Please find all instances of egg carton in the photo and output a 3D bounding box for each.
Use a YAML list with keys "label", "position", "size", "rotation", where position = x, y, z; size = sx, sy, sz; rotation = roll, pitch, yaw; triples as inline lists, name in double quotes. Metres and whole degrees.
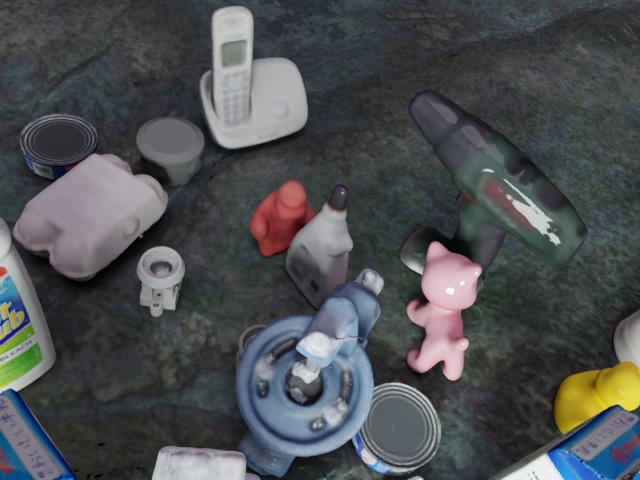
- label: "egg carton"
  position: [-0.245, -0.027, 0.627]
  size: [0.107, 0.069, 0.150]
  rotation: [30, 53, 9]

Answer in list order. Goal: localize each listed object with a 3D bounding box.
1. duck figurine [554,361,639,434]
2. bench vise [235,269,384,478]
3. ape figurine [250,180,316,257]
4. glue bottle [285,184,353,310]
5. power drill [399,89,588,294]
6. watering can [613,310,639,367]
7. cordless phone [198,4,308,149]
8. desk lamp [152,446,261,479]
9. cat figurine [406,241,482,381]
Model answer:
- label: "duck figurine"
  position: [0.305, 0.169, 0.611]
  size: [0.105, 0.086, 0.077]
  rotation: [-33, 68, -31]
- label: "bench vise"
  position: [-0.003, 0.087, 0.510]
  size: [0.121, 0.220, 0.207]
  rotation: [16, 53, -2]
- label: "ape figurine"
  position: [-0.040, -0.033, 0.669]
  size: [0.078, 0.092, 0.076]
  rotation: [11, 53, -6]
- label: "glue bottle"
  position: [0.006, 0.002, 0.603]
  size: [0.037, 0.173, 0.078]
  rotation: [-25, 64, -28]
- label: "power drill"
  position: [0.167, -0.033, 0.646]
  size: [0.229, 0.208, 0.076]
  rotation: [37, 55, 14]
- label: "watering can"
  position: [0.429, 0.093, 0.629]
  size: [0.101, 0.194, 0.172]
  rotation: [-10, 58, -20]
- label: "cordless phone"
  position: [-0.080, -0.214, 0.731]
  size: [0.148, 0.185, 0.094]
  rotation: [-22, 62, -27]
- label: "desk lamp"
  position: [-0.091, 0.236, 0.384]
  size: [0.118, 0.213, 0.203]
  rotation: [7, 53, -8]
- label: "cat figurine"
  position: [0.140, 0.071, 0.622]
  size: [0.067, 0.118, 0.128]
  rotation: [8, 53, -8]
